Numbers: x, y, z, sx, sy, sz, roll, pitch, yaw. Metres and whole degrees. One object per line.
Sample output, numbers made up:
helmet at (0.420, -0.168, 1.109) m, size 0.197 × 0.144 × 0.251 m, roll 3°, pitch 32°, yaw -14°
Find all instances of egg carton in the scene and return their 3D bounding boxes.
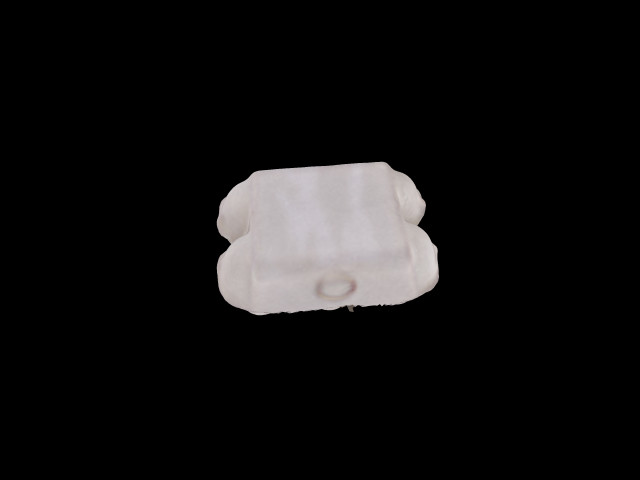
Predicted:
egg carton at (0.004, 0.001, 0.400) m, size 0.150 × 0.069 × 0.107 m, roll -5°, pitch 53°, yaw -4°
